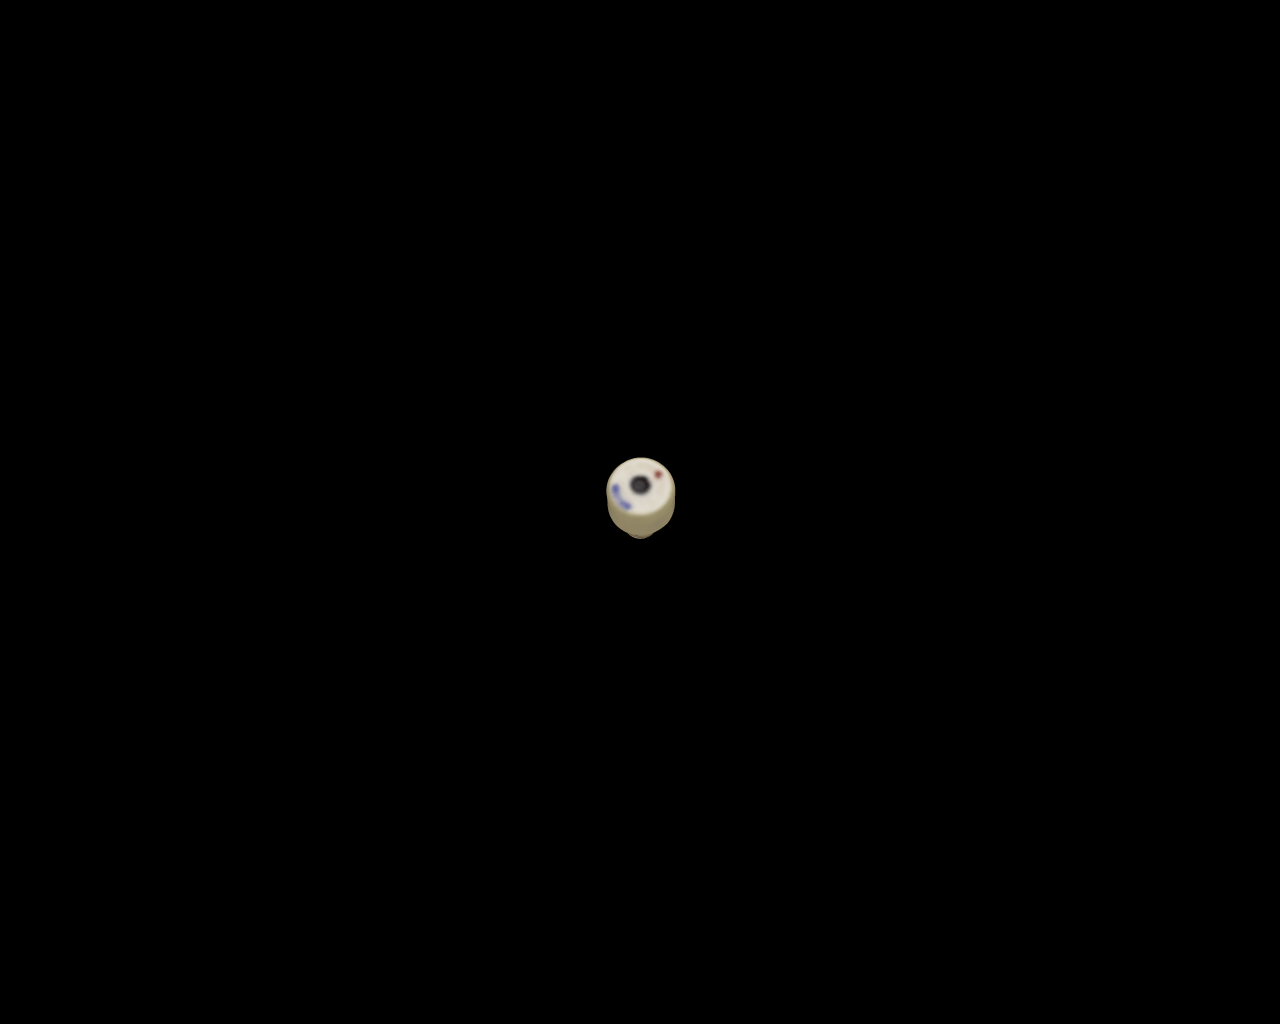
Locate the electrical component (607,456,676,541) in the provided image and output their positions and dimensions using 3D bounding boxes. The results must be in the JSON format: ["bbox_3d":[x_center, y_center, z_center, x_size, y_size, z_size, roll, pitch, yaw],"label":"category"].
[{"bbox_3d":[0.001,-0.003,0.650,0.040,0.040,0.078,0,-23,0],"label":"electrical component"}]
